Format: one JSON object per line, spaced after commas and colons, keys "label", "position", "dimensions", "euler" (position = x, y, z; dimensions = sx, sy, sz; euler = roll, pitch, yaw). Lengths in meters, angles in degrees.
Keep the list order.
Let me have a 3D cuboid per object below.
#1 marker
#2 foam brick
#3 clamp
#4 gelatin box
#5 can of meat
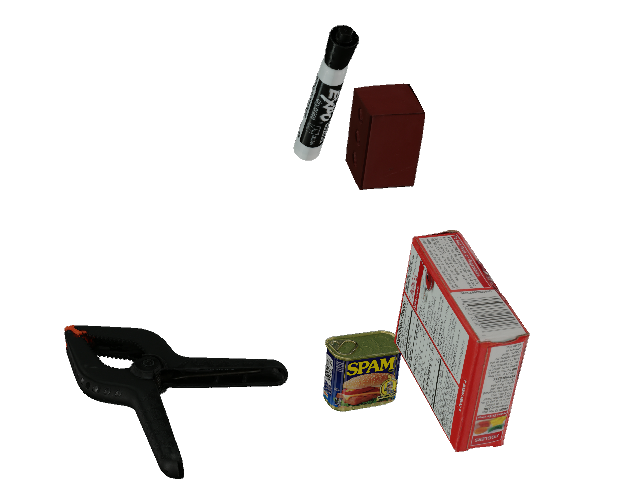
{"label": "marker", "position": [0.003, -0.096, 0.699], "dimensions": [0.020, 0.020, 0.121], "euler": [0, -33, -15]}
{"label": "foam brick", "position": [0.056, -0.091, 0.938], "dimensions": [0.051, 0.078, 0.053], "euler": [-3, 36, -13]}
{"label": "clamp", "position": [-0.146, 0.123, 0.978], "dimensions": [0.210, 0.036, 0.164], "euler": [26, 38, 31]}
{"label": "gelatin box", "position": [0.069, 0.049, 0.540], "dimensions": [0.030, 0.073, 0.089], "euler": [-6, 36, -16]}
{"label": "can of meat", "position": [0.055, 0.172, 1.406], "dimensions": [0.102, 0.084, 0.057], "euler": [-5, 26, -22]}
